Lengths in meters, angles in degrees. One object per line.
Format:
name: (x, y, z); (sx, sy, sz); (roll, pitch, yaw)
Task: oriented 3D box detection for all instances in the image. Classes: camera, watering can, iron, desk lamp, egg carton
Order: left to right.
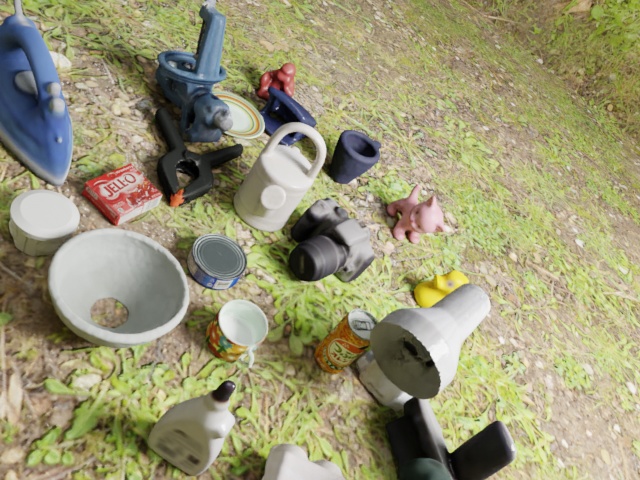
iron: (-0.407, -0.218, 0.823); (0.119, 0.141, 0.258); (-14, 62, -44)
watering can: (-0.059, -0.104, 0.933); (0.101, 0.193, 0.172); (14, 45, -26)
egg carton: (-0.028, 0.315, 0.655); (0.107, 0.069, 0.150); (29, 40, -11)
camera: (0.009, 0.003, 0.955); (0.137, 0.100, 0.143); (-23, 68, -47)
desk lamp: (0.142, 0.153, 0.823); (0.118, 0.213, 0.204); (49, 41, 13)

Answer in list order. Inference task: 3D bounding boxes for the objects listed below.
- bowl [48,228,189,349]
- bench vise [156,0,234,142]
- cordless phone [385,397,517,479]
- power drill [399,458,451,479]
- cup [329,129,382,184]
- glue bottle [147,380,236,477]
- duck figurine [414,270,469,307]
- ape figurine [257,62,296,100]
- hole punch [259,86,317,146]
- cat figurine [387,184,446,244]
bowl: (-0.255, 0.071, 0.715); (0.168, 0.074, 0.167); (21, 43, -20)
bench vise: (-0.190, -0.292, 0.993); (0.207, 0.219, 0.122); (45, 40, 8)
cordless phone: (0.183, 0.264, 0.771); (0.094, 0.185, 0.147); (4, 50, -34)
power drill: (0.093, 0.360, 0.595); (0.076, 0.208, 0.229); (21, 42, -19)
cup: (0.069, -0.163, 1.162); (0.118, 0.095, 0.091); (-21, 66, -46)
glue bottle: (-0.127, 0.195, 0.615); (0.078, 0.173, 0.037); (36, 40, -2)
duck figurine: (0.237, 0.092, 1.053); (0.105, 0.086, 0.077); (19, 43, -22)
ape figurine: (-0.082, -0.339, 1.219); (0.077, 0.092, 0.076); (46, 40, 10)
hole punch: (-0.063, -0.260, 1.159); (0.108, 0.091, 0.101); (43, 40, 6)
cat figurine: (0.198, -0.054, 1.137); (0.067, 0.117, 0.127); (13, 46, -27)
